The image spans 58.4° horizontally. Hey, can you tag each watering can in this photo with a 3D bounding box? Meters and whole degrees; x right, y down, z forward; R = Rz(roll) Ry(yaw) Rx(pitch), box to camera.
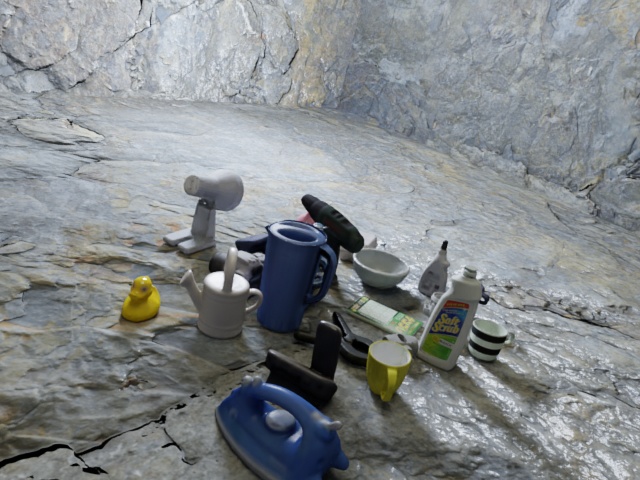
[{"bbox_3d":[-0.212,0.108,1.241,0.173,0.194,0.100,-1,27,-29],"label":"watering can"}]

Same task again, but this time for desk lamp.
[{"bbox_3d":[-0.321,-0.091,1.609,0.117,0.213,0.204,24,26,25],"label":"desk lamp"}]

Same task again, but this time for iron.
[{"bbox_3d":[-0.072,0.299,0.948,0.257,0.141,0.119,25,26,26],"label":"iron"}]

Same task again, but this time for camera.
[{"bbox_3d":[-0.201,0.070,1.453,0.136,0.101,0.143,24,25,24],"label":"camera"}]

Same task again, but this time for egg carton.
[{"bbox_3d":[0.116,0.019,1.780,0.107,0.069,0.150,19,24,14],"label":"egg carton"}]

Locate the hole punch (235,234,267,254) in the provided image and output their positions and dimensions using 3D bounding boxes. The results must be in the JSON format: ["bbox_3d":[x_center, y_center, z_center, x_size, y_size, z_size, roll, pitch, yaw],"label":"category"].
[{"bbox_3d":[-0.178,0.012,1.609,0.100,0.091,0.109,28,27,31],"label":"hole punch"}]

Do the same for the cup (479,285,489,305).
[{"bbox_3d":[0.405,0.165,1.570,0.092,0.095,0.117,-8,31,-40],"label":"cup"}]

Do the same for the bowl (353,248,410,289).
[{"bbox_3d":[0.167,0.092,1.634,0.167,0.075,0.167,11,23,-5],"label":"bowl"}]

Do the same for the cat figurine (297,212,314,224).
[{"bbox_3d":[-0.058,-0.037,1.753,0.128,0.118,0.067,-11,33,-44],"label":"cat figurine"}]

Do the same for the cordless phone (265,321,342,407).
[{"bbox_3d":[-0.027,0.219,1.098,0.147,0.185,0.094,21,24,18],"label":"cordless phone"}]

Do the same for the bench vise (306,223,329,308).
[{"bbox_3d":[-0.033,0.040,1.460,0.122,0.220,0.207,6,24,-16],"label":"bench vise"}]

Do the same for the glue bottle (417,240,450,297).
[{"bbox_3d":[0.335,0.079,1.629,0.078,0.173,0.037,25,26,26],"label":"glue bottle"}]

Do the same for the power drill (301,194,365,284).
[{"bbox_3d":[0.014,0.006,1.578,0.228,0.208,0.076,29,28,33],"label":"power drill"}]

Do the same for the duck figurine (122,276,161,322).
[{"bbox_3d":[-0.389,0.119,1.257,0.077,0.086,0.105,17,23,8],"label":"duck figurine"}]
